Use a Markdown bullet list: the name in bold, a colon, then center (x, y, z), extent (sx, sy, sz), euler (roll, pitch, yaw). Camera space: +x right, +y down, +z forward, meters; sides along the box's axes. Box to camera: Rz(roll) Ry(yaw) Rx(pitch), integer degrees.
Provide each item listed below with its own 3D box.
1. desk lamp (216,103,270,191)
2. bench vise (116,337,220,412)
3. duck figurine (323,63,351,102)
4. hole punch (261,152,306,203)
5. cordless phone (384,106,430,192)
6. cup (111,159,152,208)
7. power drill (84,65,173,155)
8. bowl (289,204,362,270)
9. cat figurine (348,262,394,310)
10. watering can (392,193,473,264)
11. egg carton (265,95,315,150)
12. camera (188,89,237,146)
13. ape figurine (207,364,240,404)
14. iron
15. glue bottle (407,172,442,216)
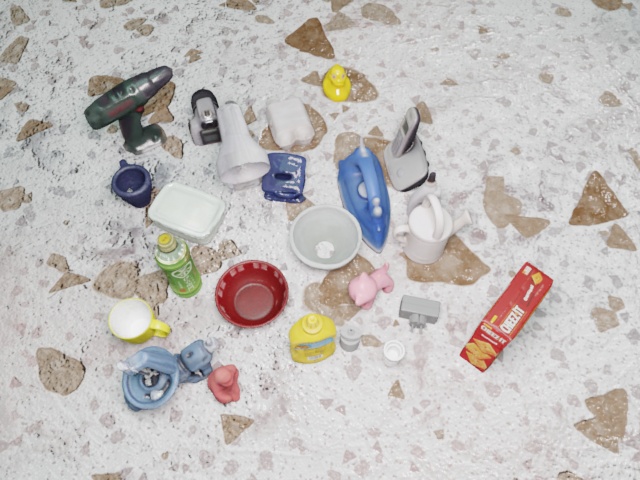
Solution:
- **desk lamp**: center (-0.192, -0.204, 1.353), extent (0.118, 0.213, 0.203), euler (-15, 63, -8)
- **bench vise**: center (-0.305, 0.235, 1.112), extent (0.121, 0.220, 0.208), euler (37, 67, 18)
- **duck figurine**: center (0.047, -0.441, 1.556), extent (0.077, 0.086, 0.104), euler (-6, 62, -4)
- **hole punch**: center (-0.085, -0.151, 1.396), extent (0.108, 0.091, 0.101), euler (6, 62, 2)
- **cordless phone**: center (0.217, -0.218, 1.383), extent (0.094, 0.185, 0.147), euler (-12, 63, -7)
- **cup**: center (-0.447, -0.130, 1.376), extent (0.092, 0.095, 0.117), euler (-26, 65, -14)
- **power drill**: center (-0.449, -0.313, 1.410), extent (0.230, 0.208, 0.075), euler (-30, 66, -15)
- **bowl**: center (0.012, 0.005, 1.323), extent (0.167, 0.075, 0.167), euler (0, 62, -1)
- **cat figurine**: center (0.108, 0.097, 1.251), extent (0.128, 0.118, 0.067), euler (-40, 69, -20)
- **watering can**: center (0.252, -0.035, 1.281), extent (0.173, 0.194, 0.100), euler (-28, 66, -15)
- **egg carton**: center (-0.080, -0.307, 1.492), extent (0.107, 0.069, 0.150), euler (-16, 63, -9)
- **camera**: center (-0.277, -0.334, 1.485), extent (0.143, 0.101, 0.136), euler (-15, 63, -9)
- **ape figurine**: center (-0.194, 0.285, 1.160), extent (0.076, 0.092, 0.078), euler (25, 64, 12)
- **iron**: center (0.117, -0.111, 1.349), extent (0.118, 0.141, 0.258), euler (-10, 62, -6)
- **glue bottle**: center (0.250, -0.105, 1.330), extent (0.078, 0.173, 0.037), euler (9, 62, 4)
